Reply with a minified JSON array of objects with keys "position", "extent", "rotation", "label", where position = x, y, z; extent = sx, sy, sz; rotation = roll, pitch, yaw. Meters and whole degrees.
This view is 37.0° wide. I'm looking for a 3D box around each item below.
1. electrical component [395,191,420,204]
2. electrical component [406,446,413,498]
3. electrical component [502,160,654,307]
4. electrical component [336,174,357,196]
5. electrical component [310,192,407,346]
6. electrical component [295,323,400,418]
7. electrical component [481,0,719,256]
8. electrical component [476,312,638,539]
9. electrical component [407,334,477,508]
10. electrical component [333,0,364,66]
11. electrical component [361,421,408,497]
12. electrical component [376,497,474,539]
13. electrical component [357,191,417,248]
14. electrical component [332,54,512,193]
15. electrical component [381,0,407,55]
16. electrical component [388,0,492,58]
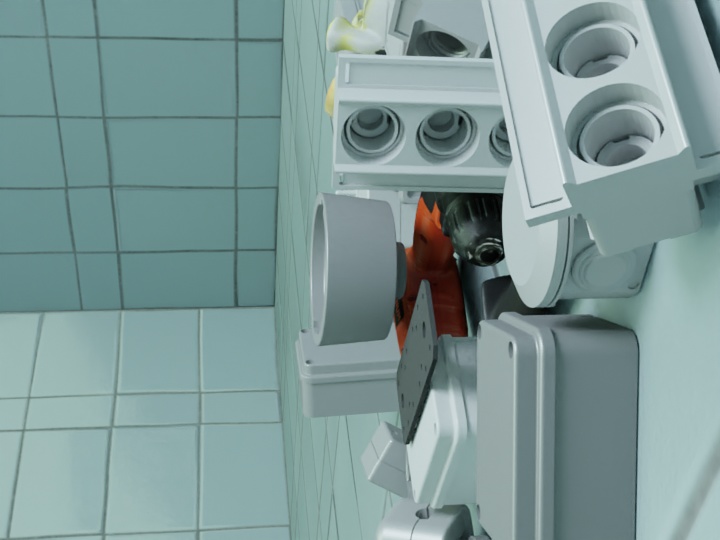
[{"position":[0.042,-0.093,0.889],"extent":[0.057,0.058,0.078],"rotation":[-171,80,-79],"label":"electrical component"},{"position":[0.062,0.148,0.799],"extent":[0.055,0.047,0.055],"rotation":[179,90,-82],"label":"electrical component"},{"position":[0.098,-0.023,0.494],"extent":[0.080,0.051,0.080],"rotation":[179,90,-82],"label":"electrical component"},{"position":[0.015,-0.082,1.019],"extent":[0.047,0.076,0.083],"rotation":[-110,21,-68],"label":"electrical component"},{"position":[0.000,0.000,0.758],"extent":[0.108,0.060,0.108],"rotation":[-179,90,-81],"label":"electrical component"},{"position":[-0.004,0.095,1.038],"extent":[0.078,0.113,0.057],"rotation":[-106,14,-63],"label":"electrical component"},{"position":[0.097,-0.072,0.422],"extent":[0.063,0.079,0.121],"rotation":[50,-152,-53],"label":"electrical component"},{"position":[0.093,0.080,0.522],"extent":[0.078,0.057,0.113],"rotation":[-147,57,-81],"label":"electrical component"},{"position":[0.067,0.102,0.716],"extent":[0.113,0.057,0.078],"rotation":[99,168,-52],"label":"electrical component"},{"position":[0.017,-0.212,0.981],"extent":[0.113,0.078,0.057],"rotation":[-100,14,-50],"label":"electrical component"},{"position":[0.049,0.141,0.860],"extent":[0.076,0.066,0.047],"rotation":[-61,12,6],"label":"electrical component"},{"position":[0.046,0.212,0.761],"extent":[0.054,0.059,0.095],"rotation":[-39,-56,-55],"label":"electrical component"},{"position":[0.030,-0.069,0.960],"extent":[0.062,0.061,0.096],"rotation":[-135,45,-78],"label":"electrical component"},{"position":[0.046,-0.087,0.611],"extent":[0.063,0.121,0.078],"rotation":[-98,10,-59],"label":"electrical component"},{"position":[0.053,-0.186,0.774],"extent":[0.061,0.061,0.096],"rotation":[-103,12,-46],"label":"electrical component"},{"position":[0.062,-0.153,0.667],"extent":[0.042,0.081,0.063],"rotation":[107,-170,-62],"label":"electrical component"}]
